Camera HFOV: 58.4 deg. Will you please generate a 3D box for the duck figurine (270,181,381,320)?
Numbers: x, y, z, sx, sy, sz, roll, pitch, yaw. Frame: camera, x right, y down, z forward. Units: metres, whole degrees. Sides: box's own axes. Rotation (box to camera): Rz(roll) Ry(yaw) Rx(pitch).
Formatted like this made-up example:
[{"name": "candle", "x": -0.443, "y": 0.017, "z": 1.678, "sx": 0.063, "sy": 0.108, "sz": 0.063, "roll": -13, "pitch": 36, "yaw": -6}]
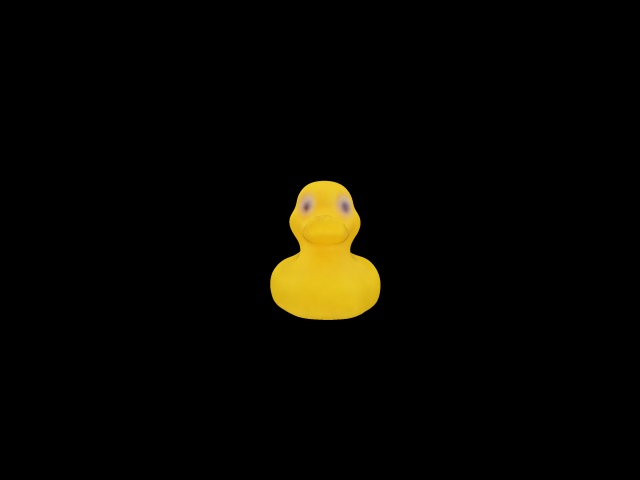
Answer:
[{"name": "duck figurine", "x": 0.004, "y": 0.001, "z": 0.400, "sx": 0.077, "sy": 0.086, "sz": 0.104, "roll": 0, "pitch": 9, "yaw": 0}]
